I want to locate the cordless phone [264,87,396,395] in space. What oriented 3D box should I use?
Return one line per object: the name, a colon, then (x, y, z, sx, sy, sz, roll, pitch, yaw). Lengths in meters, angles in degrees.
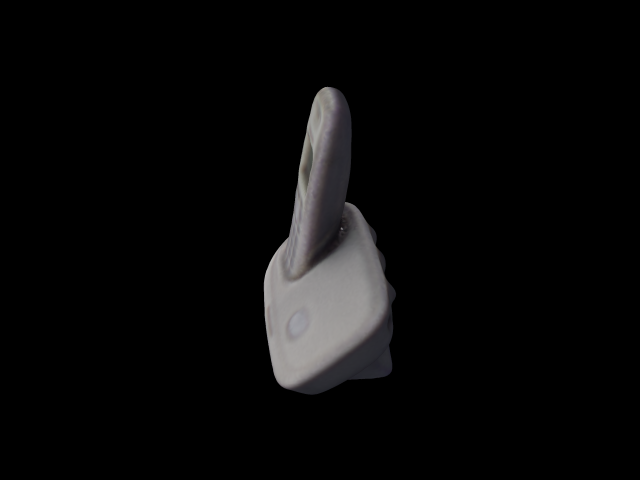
cordless phone: (0.004, 0.001, 0.400, 0.094, 0.185, 0.147, -7, 39, -9)
